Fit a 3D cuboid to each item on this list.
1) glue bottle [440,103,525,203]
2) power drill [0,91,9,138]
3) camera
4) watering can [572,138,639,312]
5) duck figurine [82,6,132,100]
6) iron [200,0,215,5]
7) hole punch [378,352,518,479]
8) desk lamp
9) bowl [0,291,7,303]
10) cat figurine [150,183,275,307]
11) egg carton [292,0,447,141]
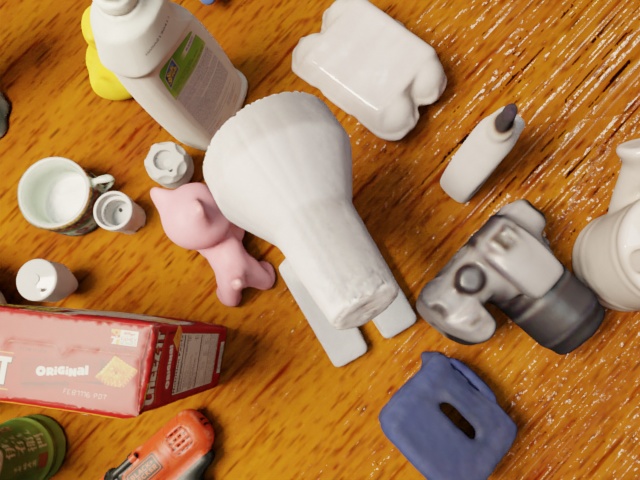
[{"bbox_3d":[0.152,-0.086,0.516,0.037,0.173,0.078,41,86,9],"label":"glue bottle"},{"bbox_3d":[-0.413,-0.139,0.543,0.229,0.208,0.075,-34,80,-2],"label":"power drill"},{"bbox_3d":[0.182,0.051,0.530,0.136,0.101,0.143,43,86,9],"label":"camera"},{"bbox_3d":[0.292,0.001,0.483,0.101,0.194,0.173,-39,81,-2],"label":"watering can"},{"bbox_3d":[-0.220,-0.207,0.603,0.077,0.086,0.105,11,82,6],"label":"duck figurine"},{"bbox_3d":[-0.156,-0.387,0.598,0.118,0.141,0.258,-34,81,-2],"label":"iron"},{"bbox_3d":[0.116,0.165,0.521,0.108,0.091,0.101,43,86,9],"label":"hole punch"},{"bbox_3d":[0.005,0.002,0.492,0.118,0.213,0.203,-31,80,-1],"label":"desk lamp"},{"bbox_3d":[-0.376,0.098,0.572,0.167,0.075,0.167,-1,81,4],"label":"bowl"},{"bbox_3d":[-0.103,-0.002,0.548,0.067,0.118,0.128,-32,80,-1],"label":"cat figurine"},{"bbox_3d":[0.051,-0.176,0.589,0.150,0.069,0.107,38,86,8],"label":"egg carton"}]
